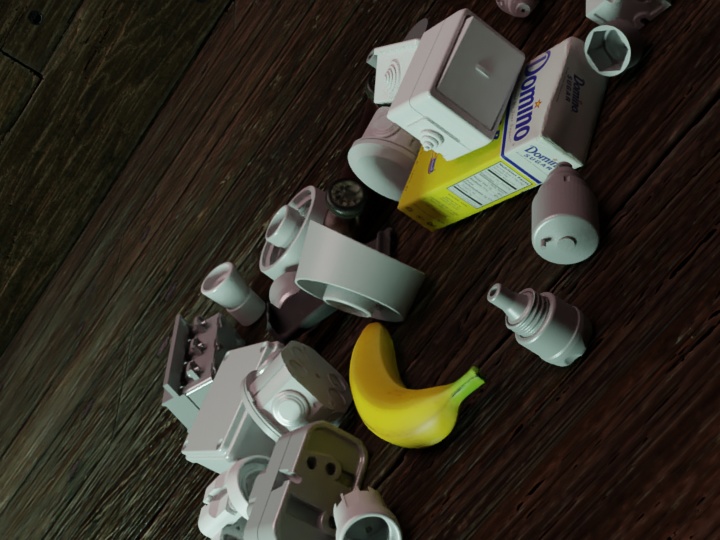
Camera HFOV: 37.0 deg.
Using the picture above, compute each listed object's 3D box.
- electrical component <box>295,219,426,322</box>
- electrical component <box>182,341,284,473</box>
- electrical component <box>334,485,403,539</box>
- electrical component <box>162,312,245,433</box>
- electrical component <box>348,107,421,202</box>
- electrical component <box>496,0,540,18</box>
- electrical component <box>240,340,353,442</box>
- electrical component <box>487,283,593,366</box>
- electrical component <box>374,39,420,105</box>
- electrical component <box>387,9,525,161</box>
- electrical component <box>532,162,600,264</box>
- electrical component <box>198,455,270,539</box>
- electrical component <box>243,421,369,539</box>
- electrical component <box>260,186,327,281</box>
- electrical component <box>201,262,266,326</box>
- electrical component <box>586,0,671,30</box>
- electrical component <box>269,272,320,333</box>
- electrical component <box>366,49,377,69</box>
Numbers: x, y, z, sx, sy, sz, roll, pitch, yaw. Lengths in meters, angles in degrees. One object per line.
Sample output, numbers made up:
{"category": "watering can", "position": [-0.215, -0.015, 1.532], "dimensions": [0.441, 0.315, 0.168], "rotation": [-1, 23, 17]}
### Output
{"category": "electrical component", "position": [0.000, 0.000, 0.828], "dimensions": [0.099, 0.099, 0.064], "rotation": [-7, 61, 66]}
{"category": "electrical component", "position": [-0.096, 0.124, 0.937], "dimensions": [0.109, 0.056, 0.108], "rotation": [-19, 44, 61]}
{"category": "electrical component", "position": [0.003, 0.160, 0.674], "dimensions": [0.040, 0.040, 0.046], "rotation": [-57, 14, 6]}
{"category": "electrical component", "position": [-0.160, 0.101, 1.110], "dimensions": [0.063, 0.078, 0.121], "rotation": [-29, 29, 15]}
{"category": "electrical component", "position": [0.035, -0.096, 0.909], "dimensions": [0.080, 0.080, 0.051], "rotation": [-21, 37, 60]}
{"category": "electrical component", "position": [0.136, -0.238, 0.925], "dimensions": [0.040, 0.040, 0.078], "rotation": [-48, 22, 29]}
{"category": "electrical component", "position": [-0.048, 0.098, 0.829], "dimensions": [0.051, 0.080, 0.080], "rotation": [-47, 22, 18]}
{"category": "electrical component", "position": [0.098, 0.027, 0.602], "dimensions": [0.035, 0.061, 0.035], "rotation": [-49, 21, 26]}
{"category": "electrical component", "position": [0.066, -0.159, 0.896], "dimensions": [0.100, 0.100, 0.048], "rotation": [-165, 78, -67]}
{"category": "electrical component", "position": [0.068, -0.126, 0.760], "dimensions": [0.061, 0.062, 0.096], "rotation": [-18, 44, 58]}
{"category": "electrical component", "position": [0.126, -0.039, 0.661], "dimensions": [0.040, 0.040, 0.078], "rotation": [-44, 24, 37]}
{"category": "electrical component", "position": [-0.086, 0.180, 0.834], "dimensions": [0.057, 0.058, 0.078], "rotation": [-47, 23, 37]}
{"category": "electrical component", "position": [-0.040, 0.160, 0.755], "dimensions": [0.059, 0.054, 0.095], "rotation": [-30, 35, 54]}
{"category": "electrical component", "position": [-0.058, -0.033, 1.065], "dimensions": [0.108, 0.060, 0.108], "rotation": [-48, 22, 27]}
{"category": "electrical component", "position": [-0.132, 0.029, 1.148], "dimensions": [0.044, 0.065, 0.044], "rotation": [-31, 30, 20]}
{"category": "electrical component", "position": [0.185, -0.199, 0.745], "dimensions": [0.066, 0.048, 0.055], "rotation": [-36, 38, 48]}
{"category": "electrical component", "position": [-0.059, 0.031, 1.000], "dimensions": [0.045, 0.045, 0.055], "rotation": [-56, 20, 9]}
{"category": "electrical component", "position": [0.036, -0.198, 1.075], "dimensions": [0.048, 0.062, 0.048], "rotation": [-48, 22, 27]}
